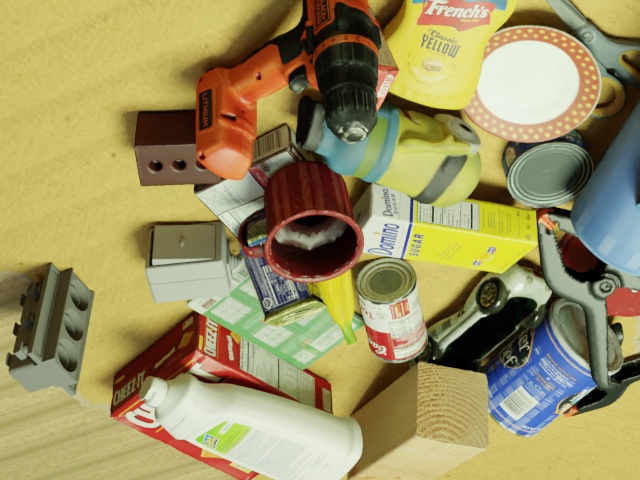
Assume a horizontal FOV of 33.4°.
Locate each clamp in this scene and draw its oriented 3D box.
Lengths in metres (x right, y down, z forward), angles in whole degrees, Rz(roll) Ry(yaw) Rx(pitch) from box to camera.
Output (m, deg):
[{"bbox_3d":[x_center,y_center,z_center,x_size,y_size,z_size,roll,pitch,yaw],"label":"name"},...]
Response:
[{"bbox_3d":[0.361,0.165,1.299,0.120,0.039,0.172,18,137,-13],"label":"clamp"},{"bbox_3d":[0.289,0.051,1.100,0.210,0.036,0.165,38,110,-10],"label":"clamp"}]

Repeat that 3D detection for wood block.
[{"bbox_3d":[0.112,0.227,1.266,0.090,0.091,0.206,12,150,-16],"label":"wood block"}]

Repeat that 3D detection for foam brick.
[{"bbox_3d":[-0.132,-0.086,1.004,0.078,0.051,0.053,-3,135,-1],"label":"foam brick"}]

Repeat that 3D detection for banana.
[{"bbox_3d":[0.021,0.040,1.119,0.037,0.070,0.198,-32,153,-12],"label":"banana"}]

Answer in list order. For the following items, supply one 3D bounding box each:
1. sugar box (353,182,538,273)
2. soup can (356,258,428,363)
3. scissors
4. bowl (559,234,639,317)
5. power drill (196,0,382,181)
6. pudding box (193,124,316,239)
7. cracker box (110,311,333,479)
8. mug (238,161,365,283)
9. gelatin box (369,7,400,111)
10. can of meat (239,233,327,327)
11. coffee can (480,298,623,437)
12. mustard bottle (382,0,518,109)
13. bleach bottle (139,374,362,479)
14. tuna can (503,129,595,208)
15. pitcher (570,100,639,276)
[{"bbox_3d":[0.122,-0.010,1.085,0.176,0.048,0.093,6,157,-12],"label":"sugar box"},{"bbox_3d":[0.079,0.077,1.171,0.068,0.068,0.102,-9,134,5],"label":"soup can"},{"bbox_3d":[0.234,-0.171,0.970,0.201,0.016,0.096,22,129,-23],"label":"scissors"},{"bbox_3d":[0.338,0.034,1.155,0.162,0.055,0.162,-2,134,-2],"label":"bowl"},{"bbox_3d":[-0.026,-0.125,0.894,0.188,0.184,0.057,-30,137,35],"label":"power drill"},{"bbox_3d":[-0.055,-0.052,1.054,0.114,0.039,0.090,-23,133,21],"label":"pudding box"},{"bbox_3d":[-0.115,0.193,1.270,0.213,0.072,0.164,33,123,-30],"label":"cracker box"},{"bbox_3d":[-0.021,-0.016,1.004,0.117,0.081,0.093,-18,134,8],"label":"mug"},{"bbox_3d":[0.032,-0.149,0.926,0.030,0.089,0.073,3,136,-27],"label":"gelatin box"},{"bbox_3d":[-0.038,0.038,1.083,0.057,0.084,0.102,-23,170,6],"label":"can of meat"},{"bbox_3d":[0.262,0.147,1.229,0.102,0.103,0.140,22,129,-24],"label":"coffee can"},{"bbox_3d":[0.115,-0.204,0.899,0.096,0.058,0.192,19,131,-5],"label":"mustard bottle"},{"bbox_3d":[-0.081,0.205,1.193,0.250,0.068,0.103,27,120,-24],"label":"bleach bottle"},{"bbox_3d":[0.224,-0.074,1.054,0.086,0.034,0.086,-2,135,-2],"label":"tuna can"},{"bbox_3d":[0.328,-0.078,0.960,0.149,0.145,0.243,5,133,-27],"label":"pitcher"}]
